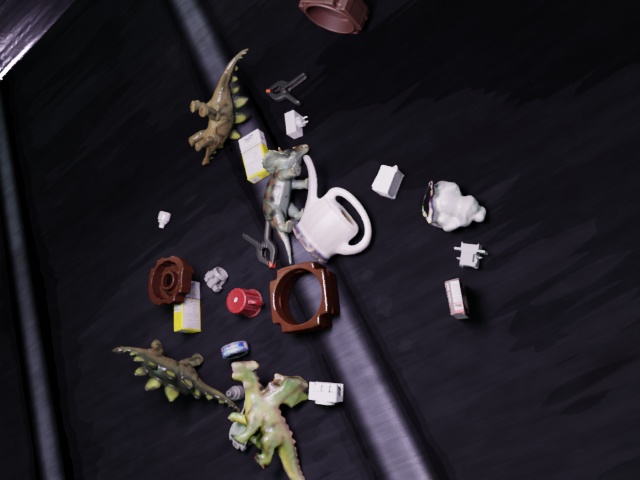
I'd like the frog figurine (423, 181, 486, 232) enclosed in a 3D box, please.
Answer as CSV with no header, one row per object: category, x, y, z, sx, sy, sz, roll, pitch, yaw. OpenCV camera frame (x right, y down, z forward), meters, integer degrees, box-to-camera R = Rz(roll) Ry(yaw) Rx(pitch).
frog figurine,0.369,-0.092,1.418,0.159,0.120,0.140,6,67,-5

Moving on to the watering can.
watering can,0.005,-0.080,1.592,0.223,0.104,0.351,-44,72,12

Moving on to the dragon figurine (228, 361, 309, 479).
dragon figurine,-0.115,0.510,1.488,0.411,0.121,0.244,40,83,5
